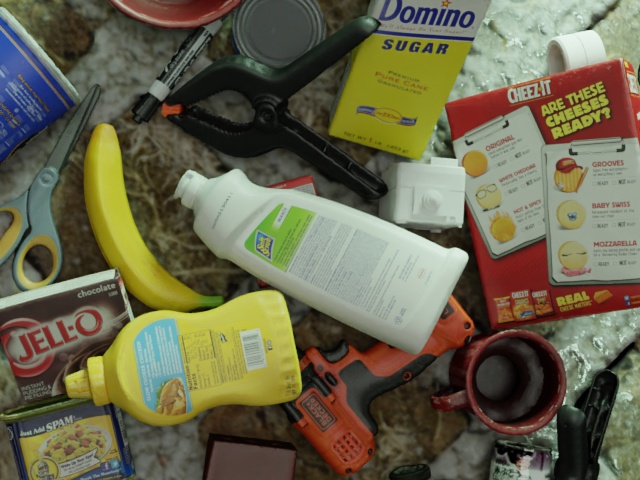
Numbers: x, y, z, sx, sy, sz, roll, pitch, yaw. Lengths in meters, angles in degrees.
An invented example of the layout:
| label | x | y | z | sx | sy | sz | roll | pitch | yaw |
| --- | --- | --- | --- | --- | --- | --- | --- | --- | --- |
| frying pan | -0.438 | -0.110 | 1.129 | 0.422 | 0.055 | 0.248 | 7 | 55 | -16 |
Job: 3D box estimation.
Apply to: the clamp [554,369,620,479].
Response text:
| label | x | y | z | sx | sy | sz | roll | pitch | yaw |
| --- | --- | --- | --- | --- | --- | --- | --- | --- | --- |
| clamp | 0.241 | 0.204 | 0.985 | 0.120 | 0.039 | 0.171 | -26 | 127 | -46 |

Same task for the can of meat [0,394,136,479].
| label | x | y | z | sx | sy | sz | roll | pitch | yaw |
| --- | --- | --- | --- | --- | --- | --- | --- | --- | --- |
| can of meat | -0.217 | 0.178 | 0.930 | 0.102 | 0.057 | 0.084 | -14 | 92 | -9 |

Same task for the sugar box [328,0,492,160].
| label | x | y | z | sx | sy | sz | roll | pitch | yaw |
| --- | --- | --- | --- | --- | --- | --- | --- | --- | --- |
| sugar box | 0.076 | -0.159 | 0.937 | 0.093 | 0.176 | 0.048 | 14 | 42 | -7 |

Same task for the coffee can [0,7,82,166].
| label | x | y | z | sx | sy | sz | roll | pitch | yaw |
| --- | --- | --- | --- | --- | --- | --- | --- | --- | --- |
| coffee can | -0.290 | -0.114 | 0.906 | 0.140 | 0.103 | 0.103 | -41 | 94 | -7 |

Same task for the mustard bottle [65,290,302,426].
| label | x | y | z | sx | sy | sz | roll | pitch | yaw |
| --- | --- | --- | --- | --- | --- | --- | --- | --- | --- |
| mustard bottle | -0.117 | 0.105 | 0.897 | 0.191 | 0.058 | 0.096 | -10 | 84 | -8 |

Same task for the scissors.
| label | x | y | z | sx | sy | sz | roll | pitch | yaw |
| --- | --- | --- | --- | --- | --- | --- | --- | --- | --- |
| scissors | -0.234 | -0.036 | 0.955 | 0.096 | 0.016 | 0.201 | 43 | 83 | -6 |

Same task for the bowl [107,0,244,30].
| label | x | y | z | sx | sy | sz | roll | pitch | yaw |
| --- | --- | --- | --- | --- | --- | --- | --- | --- | --- |
| bowl | -0.131 | -0.263 | 0.958 | 0.162 | 0.055 | 0.162 | 0 | 88 | -8 |

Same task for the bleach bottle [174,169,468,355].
| label | x | y | z | sx | sy | sz | roll | pitch | yaw |
| --- | --- | --- | --- | --- | --- | --- | --- | --- | --- |
| bleach bottle | -0.006 | 0.001 | 0.923 | 0.251 | 0.068 | 0.102 | 27 | 81 | 5 |

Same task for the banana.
| label | x | y | z | sx | sy | sz | roll | pitch | yaw |
| --- | --- | --- | --- | --- | --- | --- | --- | --- | --- |
| banana | -0.166 | -0.007 | 0.955 | 0.069 | 0.037 | 0.198 | -33 | 93 | -18 |

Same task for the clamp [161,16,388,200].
| label | x | y | z | sx | sy | sz | roll | pitch | yaw |
| --- | --- | --- | --- | --- | --- | --- | --- | --- | --- |
| clamp | -0.036 | -0.107 | 0.944 | 0.210 | 0.036 | 0.164 | -3 | 115 | 18 |

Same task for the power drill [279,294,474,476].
| label | x | y | z | sx | sy | sz | roll | pitch | yaw |
| --- | --- | --- | --- | --- | --- | --- | --- | --- | --- |
| power drill | 0.030 | 0.091 | 0.970 | 0.187 | 0.057 | 0.184 | -39 | 92 | -6 |

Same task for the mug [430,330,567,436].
| label | x | y | z | sx | sy | sz | roll | pitch | yaw |
| --- | --- | --- | --- | --- | --- | --- | --- | --- | --- |
| mug | 0.155 | 0.131 | 0.972 | 0.117 | 0.081 | 0.093 | -22 | 91 | -9 |

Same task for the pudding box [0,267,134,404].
| label | x | y | z | sx | sy | sz | roll | pitch | yaw |
| --- | --- | --- | --- | --- | --- | --- | --- | --- | --- |
| pudding box | -0.217 | 0.082 | 0.928 | 0.113 | 0.039 | 0.090 | -16 | 110 | -7 |

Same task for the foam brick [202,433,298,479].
| label | x | y | z | sx | sy | sz | roll | pitch | yaw |
| --- | --- | --- | --- | --- | --- | --- | --- | --- | --- |
| foam brick | -0.064 | 0.205 | 0.953 | 0.078 | 0.053 | 0.051 | 8 | 87 | -9 |

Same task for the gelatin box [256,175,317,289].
| label | x | y | z | sx | sy | sz | roll | pitch | yaw |
| --- | --- | --- | --- | --- | --- | --- | --- | --- | --- |
| gelatin box | -0.032 | -0.007 | 0.977 | 0.073 | 0.030 | 0.089 | -16 | 89 | -10 |

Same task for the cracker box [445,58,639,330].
| label | x | y | z | sx | sy | sz | roll | pitch | yaw |
| --- | --- | --- | --- | --- | --- | --- | --- | --- | --- |
| cracker box | 0.218 | -0.038 | 0.961 | 0.164 | 0.072 | 0.214 | -12 | 89 | 25 |

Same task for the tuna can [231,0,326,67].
| label | x | y | z | sx | sy | sz | roll | pitch | yaw |
| --- | --- | --- | --- | --- | --- | --- | --- | --- | --- |
| tuna can | -0.039 | -0.191 | 0.980 | 0.086 | 0.034 | 0.086 | 0 | 88 | -8 |

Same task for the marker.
| label | x | y | z | sx | sy | sz | roll | pitch | yaw |
| --- | --- | --- | --- | --- | --- | --- | --- | --- | --- |
| marker | -0.132 | -0.156 | 0.972 | 0.020 | 0.020 | 0.121 | 36 | 84 | -6 |
